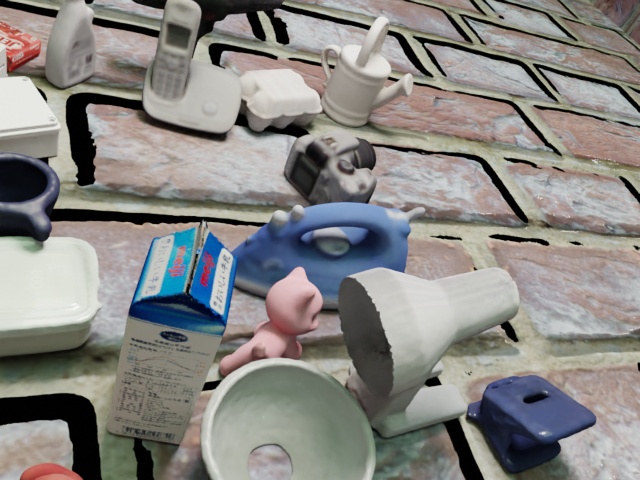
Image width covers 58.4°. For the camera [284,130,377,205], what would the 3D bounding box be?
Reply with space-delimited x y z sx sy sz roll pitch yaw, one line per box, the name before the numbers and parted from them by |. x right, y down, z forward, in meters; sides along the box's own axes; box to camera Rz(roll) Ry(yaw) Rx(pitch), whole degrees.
camera | 0.041 -0.115 0.893 0.137 0.100 0.143 -25 62 -42

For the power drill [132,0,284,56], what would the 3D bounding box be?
power drill | -0.192 -0.339 0.920 0.230 0.208 0.075 10 43 -18

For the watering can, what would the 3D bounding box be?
watering can | 0.086 -0.312 1.049 0.173 0.194 0.101 17 42 -10

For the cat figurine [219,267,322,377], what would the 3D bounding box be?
cat figurine | -0.042 0.092 0.623 0.067 0.117 0.128 33 41 8

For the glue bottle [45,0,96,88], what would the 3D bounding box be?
glue bottle | -0.357 -0.309 0.829 0.037 0.173 0.078 32 41 6

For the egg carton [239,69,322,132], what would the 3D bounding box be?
egg carton | -0.075 -0.242 0.988 0.151 0.069 0.107 -18 57 -39

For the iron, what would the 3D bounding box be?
iron | 0.007 0.003 0.723 0.259 0.141 0.118 2 46 -26

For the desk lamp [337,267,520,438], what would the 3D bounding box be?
desk lamp | 0.101 0.111 0.605 0.204 0.213 0.117 -4 49 -30

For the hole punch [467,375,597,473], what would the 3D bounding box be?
hole punch | 0.249 0.205 0.680 0.109 0.091 0.101 -6 50 -32

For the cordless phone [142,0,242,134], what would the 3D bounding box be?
cordless phone | -0.182 -0.259 0.861 0.148 0.185 0.094 9 44 -19

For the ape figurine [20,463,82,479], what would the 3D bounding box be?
ape figurine | -0.206 0.207 0.439 0.076 0.092 0.077 14 42 -14

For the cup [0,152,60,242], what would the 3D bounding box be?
cup | -0.322 -0.023 0.613 0.117 0.095 0.092 44 44 19

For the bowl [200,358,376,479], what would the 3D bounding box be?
bowl | -0.036 0.202 0.546 0.168 0.074 0.167 15 42 -14
